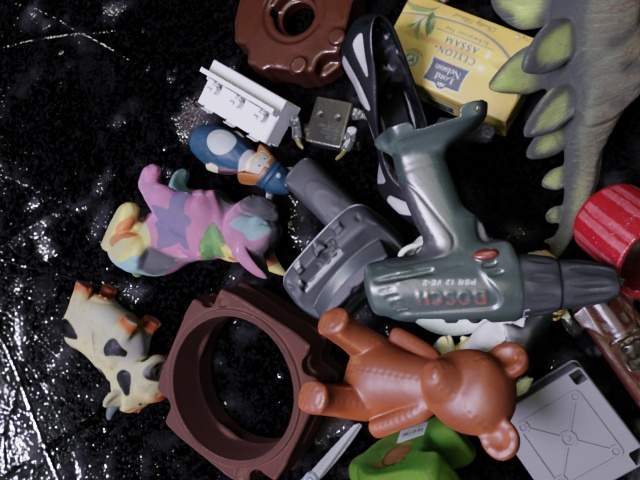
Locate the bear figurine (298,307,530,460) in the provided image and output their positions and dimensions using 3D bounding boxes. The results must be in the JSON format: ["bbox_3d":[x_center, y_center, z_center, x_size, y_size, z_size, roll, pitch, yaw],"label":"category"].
[{"bbox_3d":[0.091,0.139,0.528,0.196,0.132,0.120,-10,57,53],"label":"bear figurine"}]

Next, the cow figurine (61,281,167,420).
[{"bbox_3d":[-0.278,0.155,0.737,0.195,0.085,0.127,31,97,22],"label":"cow figurine"}]

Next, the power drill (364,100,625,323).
[{"bbox_3d":[0.148,-0.022,0.518,0.232,0.086,0.207,-13,91,13],"label":"power drill"}]

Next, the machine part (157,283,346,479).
[{"bbox_3d":[-0.088,0.171,0.655,0.202,0.087,0.201,29,102,23],"label":"machine part"}]

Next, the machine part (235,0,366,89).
[{"bbox_3d":[-0.028,-0.289,0.706,0.180,0.056,0.179,-2,83,19],"label":"machine part"}]

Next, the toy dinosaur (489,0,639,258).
[{"bbox_3d":[0.273,-0.182,0.533,0.199,0.105,0.470,-8,107,-6],"label":"toy dinosaur"}]

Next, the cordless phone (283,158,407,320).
[{"bbox_3d":[-0.002,-0.001,0.655,0.146,0.088,0.184,-47,71,12],"label":"cordless phone"}]

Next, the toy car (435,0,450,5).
[{"bbox_3d":[0.097,-0.351,0.663,0.202,0.056,0.073,37,96,25],"label":"toy car"}]

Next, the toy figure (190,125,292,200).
[{"bbox_3d":[-0.103,-0.104,0.714,0.155,0.058,0.064,28,100,18],"label":"toy figure"}]

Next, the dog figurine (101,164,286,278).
[{"bbox_3d":[-0.151,0.004,0.697,0.219,0.108,0.191,34,96,16],"label":"dog figurine"}]

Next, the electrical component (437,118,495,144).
[{"bbox_3d":[0.164,-0.123,0.609,0.063,0.094,0.021,9,97,5],"label":"electrical component"}]

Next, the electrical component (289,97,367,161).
[{"bbox_3d":[0.013,-0.142,0.684,0.102,0.045,0.078,22,94,19],"label":"electrical component"}]

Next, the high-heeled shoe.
[{"bbox_3d":[0.100,-0.119,0.585,0.086,0.145,0.248,-31,84,-15],"label":"high-heeled shoe"}]

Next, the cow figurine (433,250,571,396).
[{"bbox_3d":[0.204,0.094,0.560,0.167,0.068,0.098,-55,45,17],"label":"cow figurine"}]

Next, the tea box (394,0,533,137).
[{"bbox_3d":[0.162,-0.203,0.627,0.170,0.068,0.098,28,94,18],"label":"tea box"}]

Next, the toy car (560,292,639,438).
[{"bbox_3d":[0.329,0.125,0.550,0.089,0.053,0.202,-31,75,10],"label":"toy car"}]

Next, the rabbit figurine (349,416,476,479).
[{"bbox_3d":[0.112,0.304,0.578,0.159,0.121,0.170,-29,92,18],"label":"rabbit figurine"}]
